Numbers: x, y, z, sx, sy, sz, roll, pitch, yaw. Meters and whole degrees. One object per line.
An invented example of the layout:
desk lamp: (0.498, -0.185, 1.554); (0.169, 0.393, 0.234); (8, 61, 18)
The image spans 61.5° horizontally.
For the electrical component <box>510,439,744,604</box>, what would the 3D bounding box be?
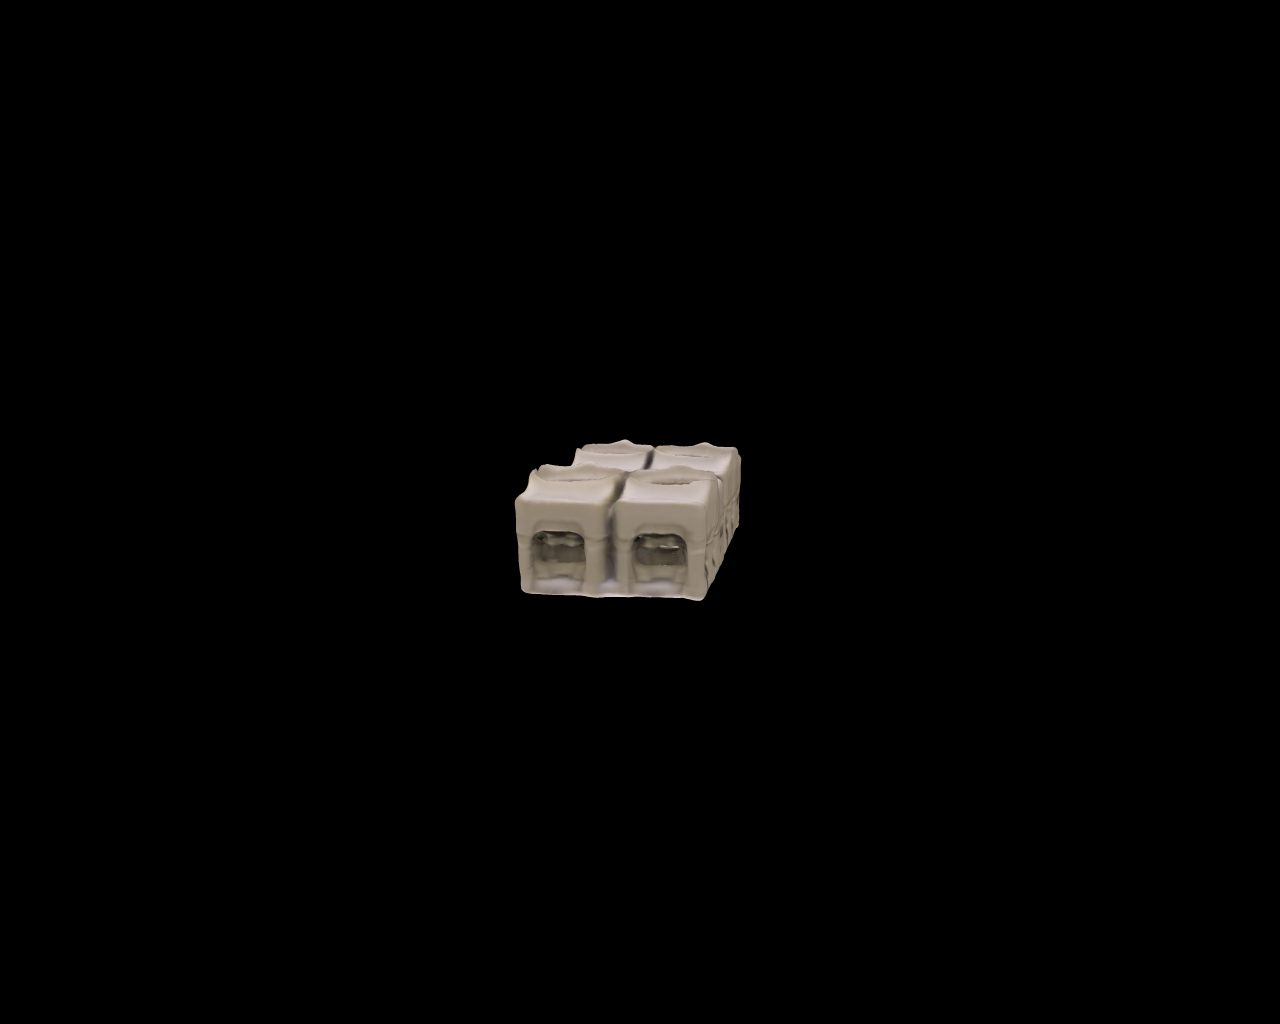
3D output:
electrical component: (0.001, -0.003, 0.650); (0.105, 0.060, 0.186); (2, 12, 11)
